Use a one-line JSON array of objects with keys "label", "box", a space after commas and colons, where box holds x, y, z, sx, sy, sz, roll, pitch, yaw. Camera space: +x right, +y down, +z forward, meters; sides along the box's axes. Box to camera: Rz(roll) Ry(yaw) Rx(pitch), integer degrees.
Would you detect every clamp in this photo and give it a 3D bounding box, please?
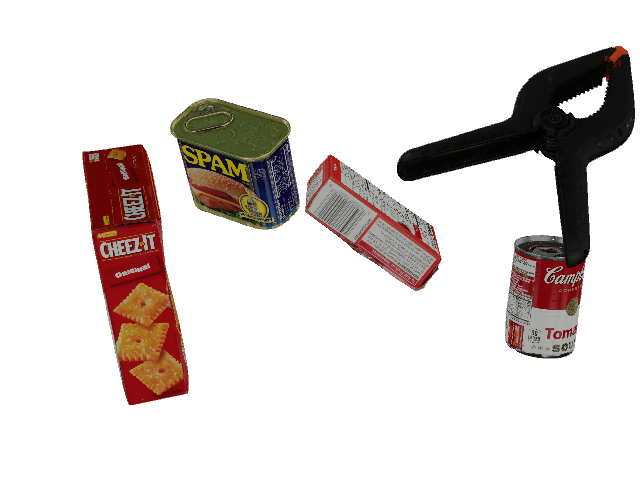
[{"label": "clamp", "box": [0.186, -0.075, 0.827, 0.209, 0.036, 0.165, -39, 57, -21]}]

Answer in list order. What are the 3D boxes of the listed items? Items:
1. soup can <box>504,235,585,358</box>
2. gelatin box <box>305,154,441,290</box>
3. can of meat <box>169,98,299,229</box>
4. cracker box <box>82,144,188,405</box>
[{"label": "soup can", "box": [0.214, 0.053, 1.017, 0.068, 0.102, 0.068, 2, 17, -1]}, {"label": "gelatin box", "box": [0.033, -0.012, 0.678, 0.089, 0.030, 0.073, 36, 13, -9]}, {"label": "can of meat", "box": [-0.070, -0.063, 0.902, 0.102, 0.084, 0.057, 19, 50, 28]}, {"label": "cracker box", "box": [-0.189, 0.033, 1.093, 0.072, 0.214, 0.164, -10, 34, -10]}]
